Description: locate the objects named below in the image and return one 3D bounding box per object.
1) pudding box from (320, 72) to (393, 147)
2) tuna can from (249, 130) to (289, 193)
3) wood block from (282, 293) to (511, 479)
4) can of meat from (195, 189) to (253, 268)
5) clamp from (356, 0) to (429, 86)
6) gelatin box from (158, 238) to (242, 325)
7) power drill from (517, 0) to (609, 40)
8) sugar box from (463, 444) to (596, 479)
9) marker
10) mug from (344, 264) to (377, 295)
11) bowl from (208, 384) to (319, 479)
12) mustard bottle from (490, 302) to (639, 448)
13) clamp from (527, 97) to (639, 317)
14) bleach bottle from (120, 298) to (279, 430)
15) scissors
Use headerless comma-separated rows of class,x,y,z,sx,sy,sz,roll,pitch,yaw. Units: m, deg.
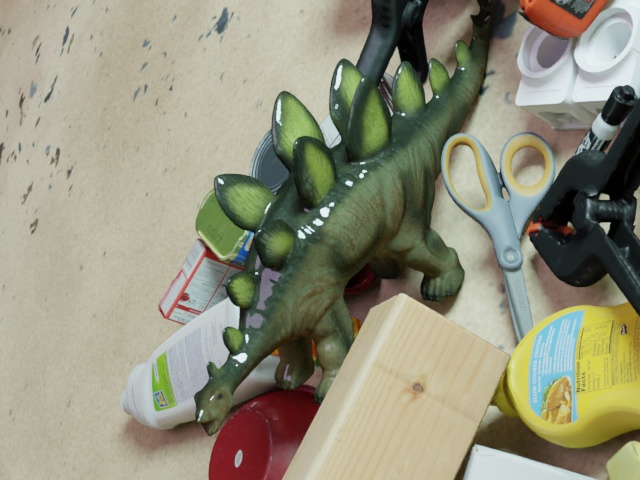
pudding box,0.039,-0.094,1.008,0.114,0.039,0.090,-49,41,26
tuna can,-0.034,-0.076,1.094,0.086,0.033,0.086,-28,51,42
wood block,0.037,0.152,0.725,0.206,0.091,0.090,-61,4,-15
can of meat,-0.067,-0.004,1.056,0.057,0.083,0.102,-61,37,10
clamp,0.062,-0.188,0.912,0.039,0.120,0.171,20,133,23
gelatin box,-0.113,0.050,1.096,0.089,0.073,0.030,-59,35,14
power drill,0.170,-0.247,0.799,0.185,0.057,0.188,-58,31,22
sugar box,0.120,0.229,0.685,0.048,0.093,0.176,59,-134,-81
marker,0.194,-0.065,0.762,0.121,0.020,0.020,110,157,-50
mug,-0.006,0.001,0.966,0.082,0.093,0.117,-24,73,50
bowl,-0.051,0.201,0.951,0.162,0.055,0.162,-29,50,41
mustard bottle,0.183,0.088,0.707,0.192,0.058,0.096,-20,51,46
clamp,0.190,-0.028,0.702,0.210,0.036,0.164,-178,95,-80
bleach bottle,-0.127,0.128,1.076,0.251,0.067,0.102,-27,66,44
scissors,0.159,0.000,0.812,0.096,0.016,0.202,-24,72,-2
